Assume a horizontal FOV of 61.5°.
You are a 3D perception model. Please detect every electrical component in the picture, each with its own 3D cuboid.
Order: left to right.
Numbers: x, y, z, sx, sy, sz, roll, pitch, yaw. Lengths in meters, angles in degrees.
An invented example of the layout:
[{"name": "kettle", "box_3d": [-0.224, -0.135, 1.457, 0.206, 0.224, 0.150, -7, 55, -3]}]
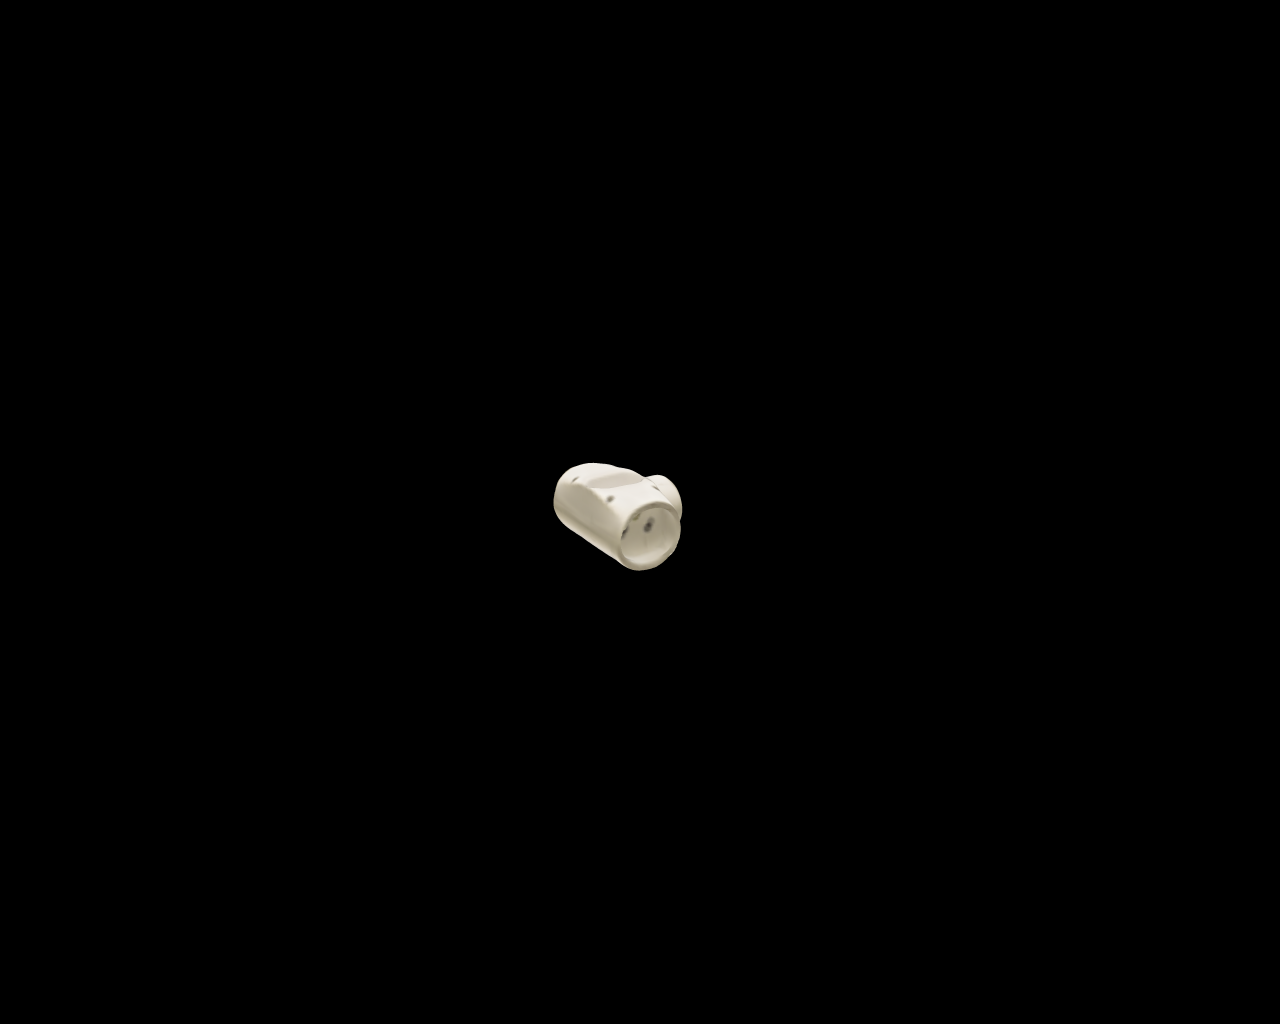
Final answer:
[{"name": "electrical component", "box_3d": [0.001, -0.003, 0.650, 0.079, 0.043, 0.077, -13, 26, -29]}]
